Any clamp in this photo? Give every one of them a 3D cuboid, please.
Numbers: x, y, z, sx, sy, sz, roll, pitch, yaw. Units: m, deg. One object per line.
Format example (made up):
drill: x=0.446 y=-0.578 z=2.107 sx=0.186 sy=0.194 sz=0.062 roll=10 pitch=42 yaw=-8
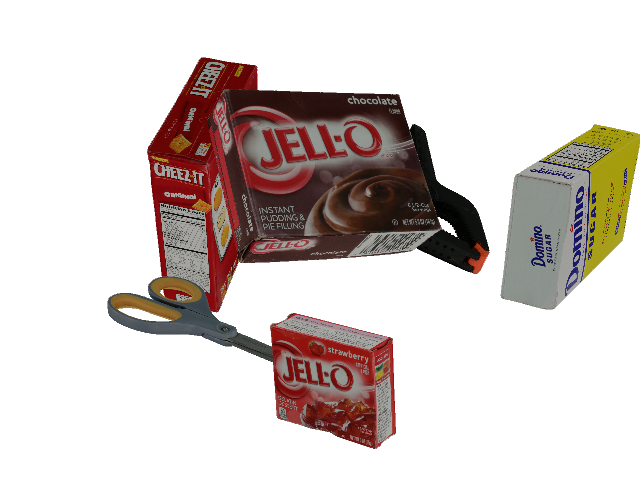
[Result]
clamp: x=0.097 y=-0.042 z=1.153 sx=0.164 sy=0.210 sz=0.036 roll=-16 pitch=-37 yaw=-29

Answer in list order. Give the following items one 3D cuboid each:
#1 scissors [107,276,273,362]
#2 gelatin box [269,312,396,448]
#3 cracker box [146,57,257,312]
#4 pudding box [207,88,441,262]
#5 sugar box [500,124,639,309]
scissors: x=-0.083 y=0.070 z=0.920 sx=0.202 sy=0.016 sz=0.096 roll=12 pitch=27 yaw=10
gelatin box: x=0.008 y=0.096 z=0.736 sx=0.089 sy=0.073 sz=0.030 roll=11 pitch=23 yaw=35
cracker box: x=-0.119 y=-0.057 z=1.123 sx=0.072 sy=0.214 sz=0.164 roll=11 pitch=46 yaw=9
pudding box: x=0.001 y=-0.036 z=0.588 sx=0.113 sy=0.090 sz=0.039 roll=-2 pitch=-25 yaw=-29
sugar box: x=0.187 y=-0.021 z=0.782 sx=0.048 sy=0.093 sz=0.176 roll=13 pitch=23 yaw=25
